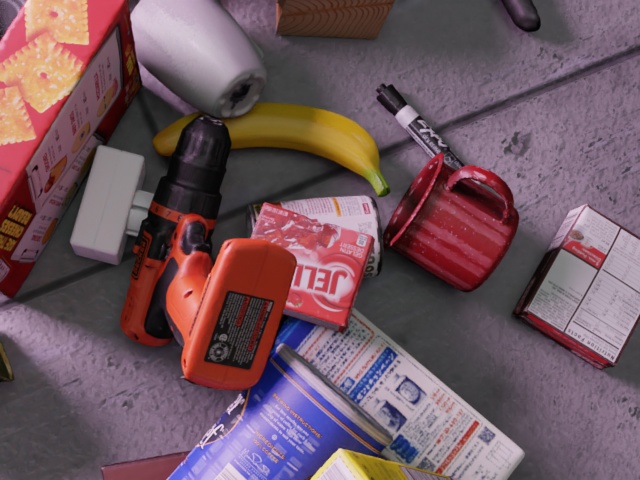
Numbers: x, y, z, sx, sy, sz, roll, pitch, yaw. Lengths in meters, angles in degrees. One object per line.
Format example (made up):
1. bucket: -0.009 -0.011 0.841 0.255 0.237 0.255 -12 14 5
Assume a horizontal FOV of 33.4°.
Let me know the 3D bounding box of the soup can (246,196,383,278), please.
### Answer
1. soup can: -0.006 0.001 0.859 0.102 0.068 0.068 -5 79 -8

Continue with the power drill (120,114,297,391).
1. power drill: -0.081 0.012 0.763 0.057 0.188 0.184 12 101 -26

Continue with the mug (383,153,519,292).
1. mug: 0.112 -0.017 0.858 0.081 0.117 0.093 31 48 -6

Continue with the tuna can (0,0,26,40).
1. tuna can: -0.261 -0.178 0.881 0.086 0.034 0.086 1 78 -7

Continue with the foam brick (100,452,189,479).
1. foam brick: -0.123 0.190 0.811 0.078 0.053 0.051 -8 80 -10

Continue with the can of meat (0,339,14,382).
1. can of meat: -0.282 0.092 0.787 0.084 0.102 0.057 -23 81 -10

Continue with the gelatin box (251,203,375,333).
1. gelatin box: -0.012 0.021 0.796 0.089 0.030 0.073 18 76 5

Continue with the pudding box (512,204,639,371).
1. pudding box: 0.229 0.039 0.898 0.090 0.039 0.113 32 78 -1

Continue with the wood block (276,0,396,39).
1. wood block: 0.010 -0.287 0.911 0.090 0.090 0.206 1 78 -8

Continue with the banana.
1. banana: -0.035 -0.085 0.881 0.198 0.037 0.069 9 47 0

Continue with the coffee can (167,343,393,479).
1. coffee can: -0.033 0.157 0.739 0.103 0.103 0.140 40 87 2

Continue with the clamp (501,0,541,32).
1. clamp: 0.150 -0.306 0.961 0.210 0.036 0.164 36 75 0

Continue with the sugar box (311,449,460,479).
1. sugar box: 0.044 0.196 0.716 0.093 0.176 0.048 -48 53 12

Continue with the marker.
1. marker: 0.092 -0.088 0.916 0.020 0.020 0.121 -41 86 -14

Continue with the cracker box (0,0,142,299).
1. cracker box: -0.217 -0.076 0.798 0.072 0.164 0.213 28 76 1
